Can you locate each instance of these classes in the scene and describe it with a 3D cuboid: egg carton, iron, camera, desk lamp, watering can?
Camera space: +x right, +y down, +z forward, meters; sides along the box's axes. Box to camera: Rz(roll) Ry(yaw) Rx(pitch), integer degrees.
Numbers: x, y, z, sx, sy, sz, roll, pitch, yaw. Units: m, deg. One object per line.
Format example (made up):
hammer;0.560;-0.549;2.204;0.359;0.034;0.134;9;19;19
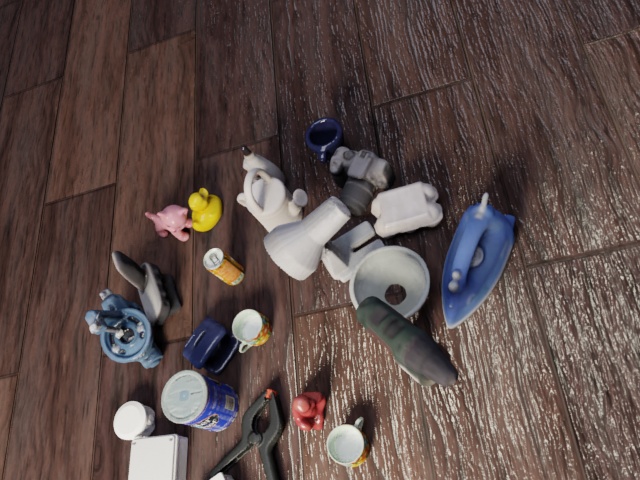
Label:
egg carton;0.187;-0.064;1.242;0.150;0.070;0.107;-16;61;13
iron;0.290;0.038;1.113;0.118;0.142;0.258;17;73;27
camera;0.078;-0.134;1.299;0.142;0.101;0.137;19;74;27
desk lamp;0.011;0.004;1.193;0.203;0.214;0.117;-34;59;3
watering can;-0.111;-0.094;1.297;0.172;0.194;0.101;-16;61;13

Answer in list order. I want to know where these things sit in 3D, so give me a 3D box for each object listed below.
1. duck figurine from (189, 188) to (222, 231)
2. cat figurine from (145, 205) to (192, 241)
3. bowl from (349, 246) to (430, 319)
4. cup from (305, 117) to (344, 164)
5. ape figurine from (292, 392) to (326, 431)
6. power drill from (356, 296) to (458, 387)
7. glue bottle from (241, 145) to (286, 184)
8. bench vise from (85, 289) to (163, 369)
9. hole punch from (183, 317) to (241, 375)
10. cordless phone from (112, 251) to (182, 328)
duck figurine;-0.296;-0.080;1.424;0.077;0.086;0.104;10;70;25
cat figurine;-0.374;-0.052;1.422;0.127;0.118;0.067;8;69;24
bowl;0.149;0.100;1.176;0.167;0.075;0.167;-8;63;17
cup;0.021;-0.219;1.364;0.091;0.095;0.118;-6;64;18
ape figurine;-0.027;0.330;1.124;0.078;0.092;0.076;-46;59;-5
power drill;0.170;0.199;1.043;0.228;0.209;0.076;38;83;31
glue bottle;-0.147;-0.174;1.361;0.078;0.173;0.037;-6;64;19
bench vise;-0.467;0.190;1.282;0.206;0.220;0.121;29;78;29
hole punch;-0.249;0.230;1.256;0.100;0.091;0.109;27;78;29
cordless phone;-0.414;0.110;1.321;0.094;0.185;0.147;-35;59;3
